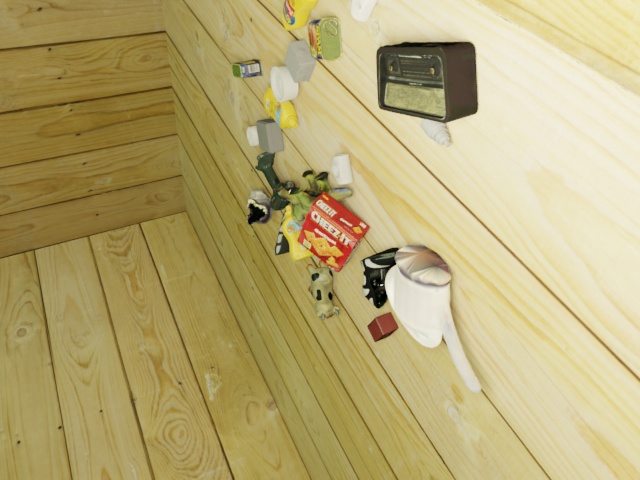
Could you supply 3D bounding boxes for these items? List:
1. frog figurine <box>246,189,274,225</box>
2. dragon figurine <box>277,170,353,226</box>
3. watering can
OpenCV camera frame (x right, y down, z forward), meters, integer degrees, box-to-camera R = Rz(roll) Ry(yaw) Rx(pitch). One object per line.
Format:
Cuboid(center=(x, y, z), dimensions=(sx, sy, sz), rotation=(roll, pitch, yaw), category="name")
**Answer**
Cuboid(center=(-0.240, -0.144, 2.112), dimensions=(0.163, 0.122, 0.135), rotation=(-73, -30, -62), category="frog figurine")
Cuboid(center=(0.005, -0.080, 1.587), dimensions=(0.413, 0.123, 0.238), rotation=(22, 143, 55), category="dragon figurine")
Cuboid(center=(0.245, 0.149, 1.125), dimensions=(0.353, 0.104, 0.219), rotation=(-134, 36, -52), category="watering can")
